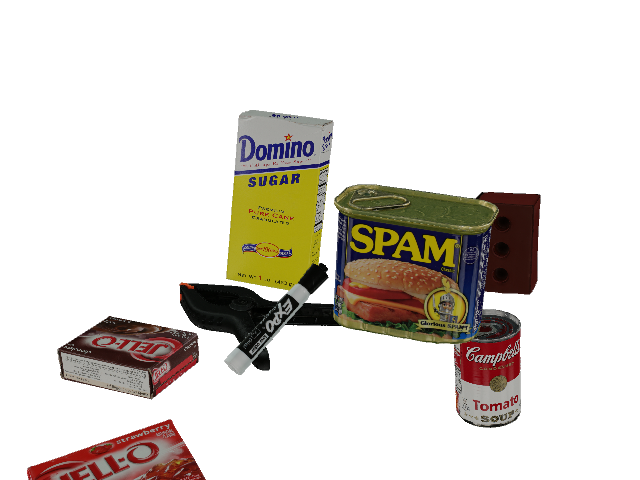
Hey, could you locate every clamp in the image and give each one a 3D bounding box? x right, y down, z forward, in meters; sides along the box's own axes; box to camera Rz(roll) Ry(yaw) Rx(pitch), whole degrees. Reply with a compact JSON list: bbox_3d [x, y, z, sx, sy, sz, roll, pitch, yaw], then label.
[{"bbox_3d":[-0.092,0.092,1.256,0.210,0.036,0.164,13,23,27],"label":"clamp"}]

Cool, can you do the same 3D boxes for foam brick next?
[{"bbox_3d":[0.155,0.002,0.895,0.053,0.078,0.051,3,15,17],"label":"foam brick"}]

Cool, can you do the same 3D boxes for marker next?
[{"bbox_3d":[-0.035,0.065,0.917,0.020,0.121,0.020,38,-17,14],"label":"marker"}]

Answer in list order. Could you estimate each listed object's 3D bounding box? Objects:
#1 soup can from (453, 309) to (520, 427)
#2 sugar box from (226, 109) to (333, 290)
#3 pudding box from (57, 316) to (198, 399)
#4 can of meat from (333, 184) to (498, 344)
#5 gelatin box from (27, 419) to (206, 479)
[{"bbox_3d":[0.170,0.131,1.090,0.068,0.102,0.068,-4,22,2],"label":"soup can"},{"bbox_3d":[-0.043,-0.041,1.099,0.093,0.176,0.048,9,16,15],"label":"sugar box"},{"bbox_3d":[-0.193,0.117,1.078,0.114,0.039,0.089,6,20,24],"label":"pudding box"},{"bbox_3d":[0.059,0.016,0.691,0.102,0.084,0.057,9,22,16],"label":"can of meat"},{"bbox_3d":[-0.112,0.142,0.597,0.089,0.030,0.073,-16,28,-20],"label":"gelatin box"}]
